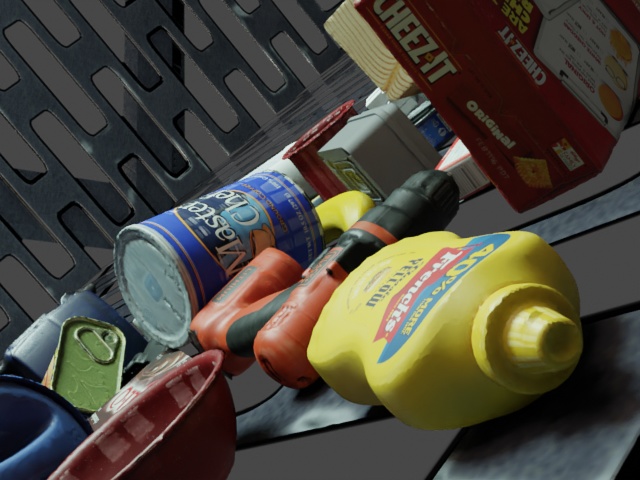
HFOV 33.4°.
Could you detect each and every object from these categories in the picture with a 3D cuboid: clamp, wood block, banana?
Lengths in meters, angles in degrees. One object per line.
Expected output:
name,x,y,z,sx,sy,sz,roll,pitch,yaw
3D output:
clamp,-0.163,0.128,0.955,0.120,0.039,0.171,-52,11,7
wood block,0.094,-0.191,0.944,0.091,0.090,0.205,-43,-4,22
banana,0.008,-0.011,0.939,0.069,0.037,0.198,-42,10,-16

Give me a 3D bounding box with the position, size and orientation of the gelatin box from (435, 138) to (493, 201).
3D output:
gelatin box,0.130,-0.068,0.762,0.089,0.030,0.073,-30,13,35

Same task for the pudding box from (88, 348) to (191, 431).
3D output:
pudding box,-0.127,0.127,0.812,0.090,0.039,0.114,-42,10,-13

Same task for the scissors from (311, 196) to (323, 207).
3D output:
scissors,-0.044,-0.001,1.102,0.096,0.016,0.201,-39,2,32

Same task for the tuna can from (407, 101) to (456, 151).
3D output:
tuna can,0.102,-0.106,1.032,0.086,0.033,0.086,-38,10,7

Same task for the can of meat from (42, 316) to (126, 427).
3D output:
can of meat,-0.208,0.131,0.914,0.102,0.057,0.084,-95,27,-49

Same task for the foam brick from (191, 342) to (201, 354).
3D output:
foam brick,-0.099,0.061,0.970,0.051,0.053,0.078,-38,10,7

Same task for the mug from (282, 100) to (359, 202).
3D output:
mug,0.017,-0.077,1.076,0.093,0.081,0.117,-46,12,-32

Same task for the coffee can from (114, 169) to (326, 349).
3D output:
coffee can,-0.080,0.013,0.864,0.140,0.103,0.103,-26,0,-36

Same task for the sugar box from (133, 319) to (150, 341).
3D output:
sugar box,-0.157,0.055,1.242,0.093,0.048,0.176,-38,8,9

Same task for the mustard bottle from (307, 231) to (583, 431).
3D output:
mustard bottle,0.059,0.037,0.463,0.096,0.058,0.192,-42,10,-12

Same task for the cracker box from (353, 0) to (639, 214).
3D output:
cracker box,0.131,-0.139,0.681,0.072,0.164,0.213,-33,11,41

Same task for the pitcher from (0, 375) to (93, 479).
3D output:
pitcher,-0.270,0.201,0.726,0.243,0.149,0.145,-37,15,32

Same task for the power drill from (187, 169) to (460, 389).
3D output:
power drill,-0.003,0.029,0.734,0.184,0.057,0.188,-44,11,-27

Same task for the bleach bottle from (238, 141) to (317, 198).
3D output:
bleach bottle,-0.094,-0.034,1.223,0.250,0.068,0.103,-34,8,-29

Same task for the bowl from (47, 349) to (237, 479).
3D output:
bowl,-0.102,0.137,0.622,0.162,0.055,0.162,-38,9,7
